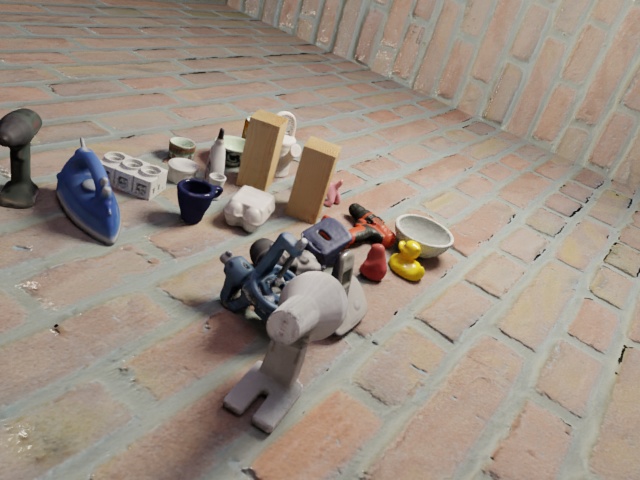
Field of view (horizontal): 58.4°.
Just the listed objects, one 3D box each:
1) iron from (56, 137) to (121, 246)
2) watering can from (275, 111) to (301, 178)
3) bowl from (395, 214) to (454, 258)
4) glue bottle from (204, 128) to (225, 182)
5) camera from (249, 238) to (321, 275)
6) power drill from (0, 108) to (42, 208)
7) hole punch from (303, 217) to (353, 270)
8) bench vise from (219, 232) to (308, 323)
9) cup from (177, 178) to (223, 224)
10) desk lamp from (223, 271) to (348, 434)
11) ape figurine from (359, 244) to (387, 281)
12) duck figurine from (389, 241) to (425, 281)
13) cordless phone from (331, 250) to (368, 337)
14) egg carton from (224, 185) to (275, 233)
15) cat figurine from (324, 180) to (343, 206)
[{"bbox_3d":[-0.500,-0.115,1.275,0.119,0.141,0.257,-9,39,-39],"label":"iron"},{"bbox_3d":[-0.117,-0.292,1.726,0.172,0.194,0.101,31,32,21],"label":"watering can"},{"bbox_3d":[0.276,0.001,1.571,0.167,0.075,0.167,14,30,-8],"label":"bowl"},{"bbox_3d":[-0.278,-0.221,1.542,0.037,0.173,0.078,0,34,-29],"label":"glue bottle"},{"bbox_3d":[-0.087,0.047,1.270,0.144,0.101,0.136,-4,36,-33],"label":"camera"},{"bbox_3d":[-0.650,-0.181,1.235,0.076,0.208,0.229,7,31,-18],"label":"power drill"},{"bbox_3d":[0.013,0.005,1.404,0.101,0.091,0.108,-11,40,-40],"label":"hole punch"},{"bbox_3d":[-0.110,0.066,1.105,0.207,0.220,0.121,21,30,5],"label":"bench vise"},{"bbox_3d":[-0.295,-0.091,1.393,0.118,0.095,0.091,-10,40,-39],"label":"cup"},{"bbox_3d":[-0.050,0.174,0.963,0.117,0.213,0.204,25,30,13],"label":"desk lamp"},{"bbox_3d":[0.133,0.048,1.396,0.078,0.092,0.076,-15,43,-43],"label":"ape figurine"},{"bbox_3d":[0.230,0.046,1.459,0.078,0.086,0.104,-9,39,-38],"label":"duck figurine"},{"bbox_3d":[0.056,0.095,1.182,0.094,0.185,0.148,29,32,20],"label":"cordless phone"},{"bbox_3d":[-0.178,-0.081,1.466,0.107,0.069,0.150,20,30,3],"label":"egg carton"},{"bbox_3d":[0.013,-0.179,1.685,0.127,0.118,0.067,31,32,23],"label":"cat figurine"}]
